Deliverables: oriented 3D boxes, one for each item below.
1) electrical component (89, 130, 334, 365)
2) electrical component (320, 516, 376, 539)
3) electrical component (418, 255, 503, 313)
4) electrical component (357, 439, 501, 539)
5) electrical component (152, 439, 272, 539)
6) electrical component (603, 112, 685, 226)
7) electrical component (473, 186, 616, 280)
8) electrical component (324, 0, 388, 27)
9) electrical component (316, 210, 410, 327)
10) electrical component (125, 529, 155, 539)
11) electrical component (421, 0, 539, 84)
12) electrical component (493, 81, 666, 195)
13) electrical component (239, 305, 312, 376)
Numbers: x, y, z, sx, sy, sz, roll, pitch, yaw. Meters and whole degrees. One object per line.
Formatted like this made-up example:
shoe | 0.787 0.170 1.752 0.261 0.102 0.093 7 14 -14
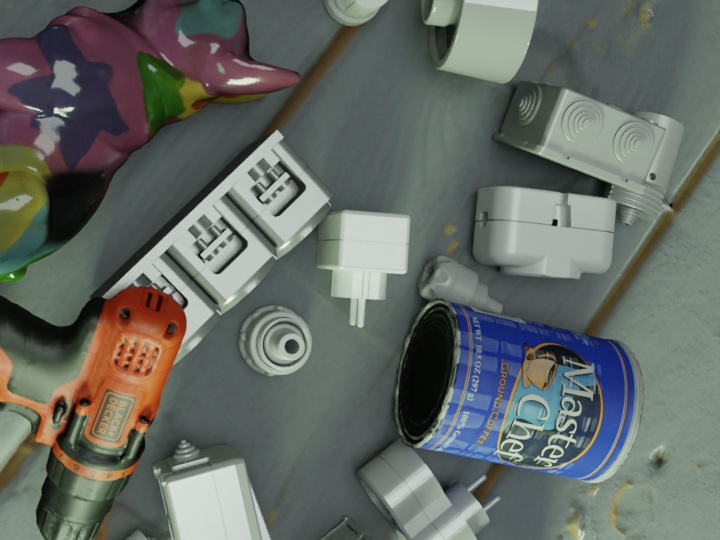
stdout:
electrical component | -0.094 -0.012 0.685 0.150 0.089 0.061 -45 102 -12
electrical component | -0.003 0.215 0.712 0.062 0.096 0.061 -36 100 -13
electrical component | 0.074 0.016 0.766 0.061 0.035 0.035 28 83 -17
electrical component | 0.065 0.174 0.755 0.074 0.052 0.138 -36 99 -13
electrical component | -0.096 0.155 0.701 0.061 0.062 0.096 -13 94 -16
electrical component | 0.209 -0.072 0.801 0.043 0.043 0.081 19 85 -16
electrical component | 0.132 -0.025 0.773 0.095 0.054 0.059 5 89 -17
electrical component | 0.000 -0.191 0.735 0.040 0.046 0.040 0 91 -17
electrical component | 0.000 0.000 0.727 0.047 0.066 0.076 3 90 -16
electrical component | -0.155 0.200 0.695 0.065 0.044 0.044 -40 101 -18
electrical component | 0.075 -0.184 0.729 0.060 0.108 0.108 4 89 -11
electrical component | 0.154 -0.096 0.757 0.100 0.099 0.048 18 98 -17
electrical component | -0.052 0.048 0.713 0.048 0.062 0.048 0 91 -17
